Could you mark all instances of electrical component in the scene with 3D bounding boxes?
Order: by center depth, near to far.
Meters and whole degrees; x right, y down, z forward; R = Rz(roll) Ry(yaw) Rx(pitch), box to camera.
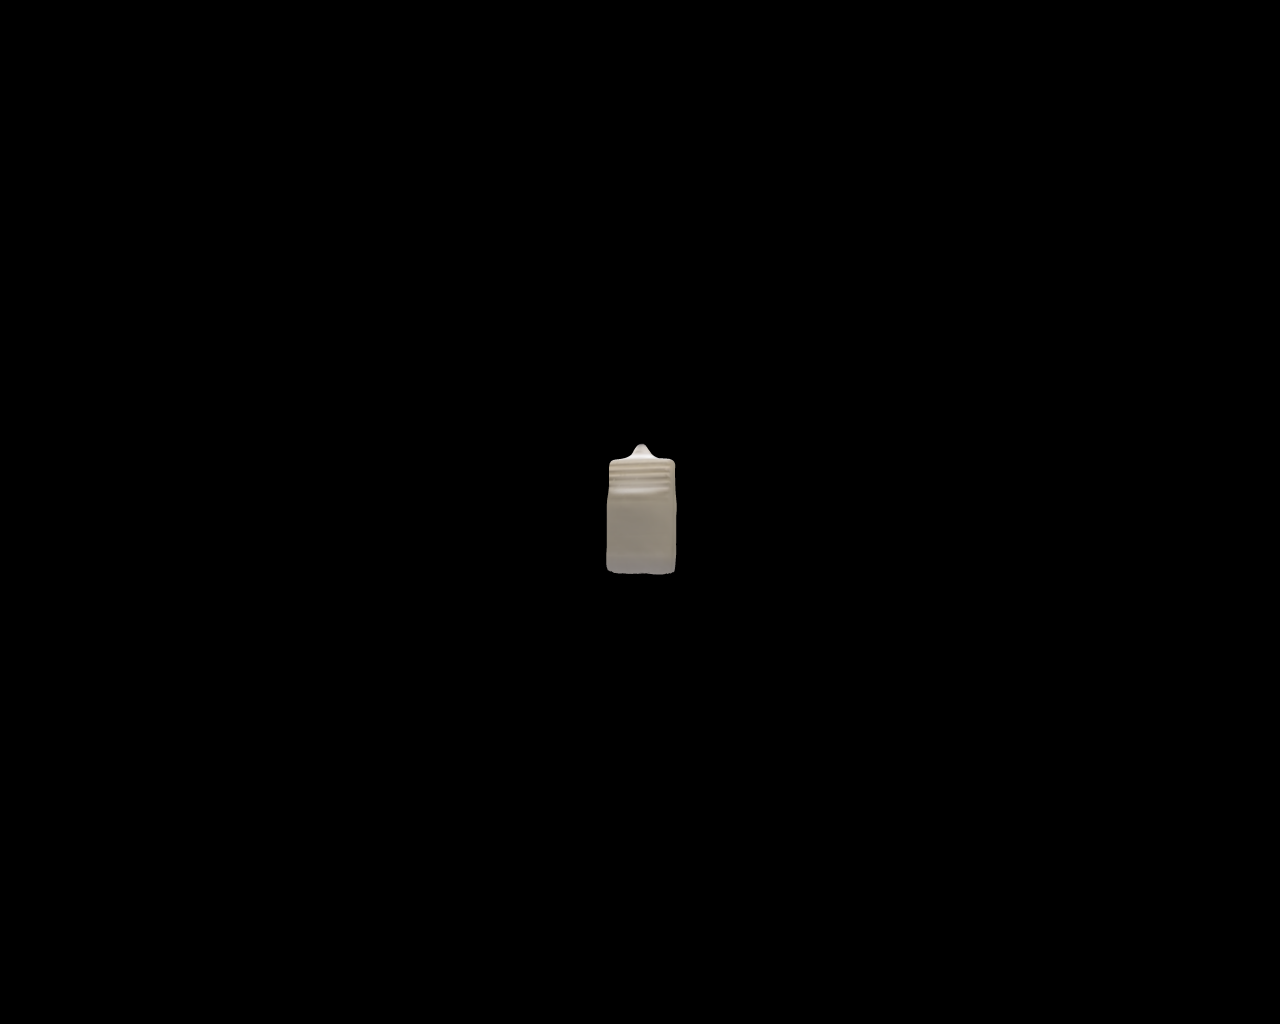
[{"bbox_3d":[0.001,-0.003,0.650,0.043,0.081,0.043,0,0,0],"label":"electrical component"}]
